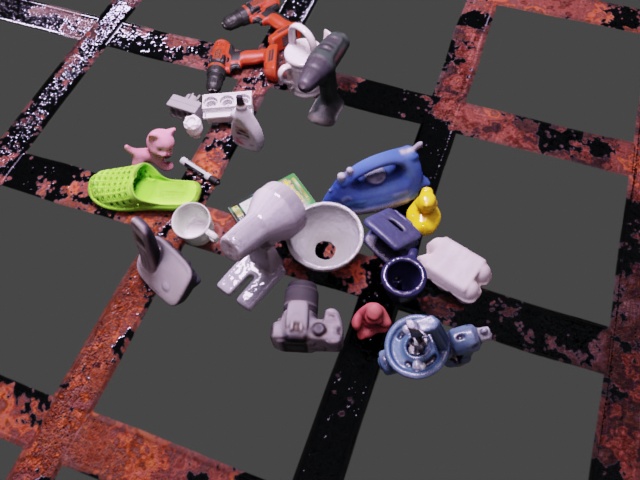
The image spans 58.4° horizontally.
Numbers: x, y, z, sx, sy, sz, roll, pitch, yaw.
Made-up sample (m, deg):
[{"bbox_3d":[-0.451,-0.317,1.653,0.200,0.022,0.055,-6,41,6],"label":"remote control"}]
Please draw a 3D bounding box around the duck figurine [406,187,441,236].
[{"bbox_3d":[0.232,-0.067,1.263,0.077,0.086,0.104,7,61,6],"label":"duck figurine"}]

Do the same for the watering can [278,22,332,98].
[{"bbox_3d":[-0.035,-0.464,1.434,0.100,0.194,0.173,23,64,15],"label":"watering can"}]

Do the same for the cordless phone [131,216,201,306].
[{"bbox_3d":[-0.326,0.040,1.166,0.147,0.185,0.094,37,68,21],"label":"cordless phone"}]

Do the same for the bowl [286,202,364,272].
[{"bbox_3d":[0.011,0.004,1.237,0.167,0.075,0.167,-1,61,2],"label":"bowl"}]

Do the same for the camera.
[{"bbox_3d":[-0.023,0.147,1.142,0.143,0.101,0.137,1,61,3],"label":"camera"}]

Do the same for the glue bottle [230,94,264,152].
[{"bbox_3d":[-0.178,-0.280,1.348,0.078,0.173,0.037,19,63,13],"label":"glue bottle"}]

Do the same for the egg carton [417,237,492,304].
[{"bbox_3d":[0.278,0.063,1.197,0.150,0.069,0.107,32,66,18],"label":"egg carton"}]

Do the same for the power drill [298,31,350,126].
[{"bbox_3d":[0.010,-0.377,1.375,0.075,0.208,0.230,17,63,12],"label":"power drill"}]

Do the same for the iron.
[{"bbox_3d":[0.116,-0.141,1.277,0.258,0.141,0.118,-19,61,-8],"label":"iron"}]

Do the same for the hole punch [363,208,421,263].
[{"bbox_3d":[0.155,-0.019,1.235,0.101,0.091,0.108,-40,66,-18],"label":"hole punch"}]

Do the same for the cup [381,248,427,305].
[{"bbox_3d":[0.173,0.081,1.176,0.091,0.095,0.118,18,63,12],"label":"cup"}]

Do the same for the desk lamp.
[{"bbox_3d":[-0.122,0.010,1.159,0.117,0.214,0.203,32,67,19],"label":"desk lamp"}]

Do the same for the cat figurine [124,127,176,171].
[{"bbox_3d":[-0.396,-0.219,1.353,0.128,0.118,0.067,-12,61,-4],"label":"cat figurine"}]

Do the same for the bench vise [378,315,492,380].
[{"bbox_3d":[0.210,0.172,1.051,0.207,0.220,0.121,-26,63,-12],"label":"bench vise"}]

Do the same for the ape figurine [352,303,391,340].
[{"bbox_3d":[0.105,0.154,1.139,0.077,0.092,0.076,18,63,12],"label":"ape figurine"}]
